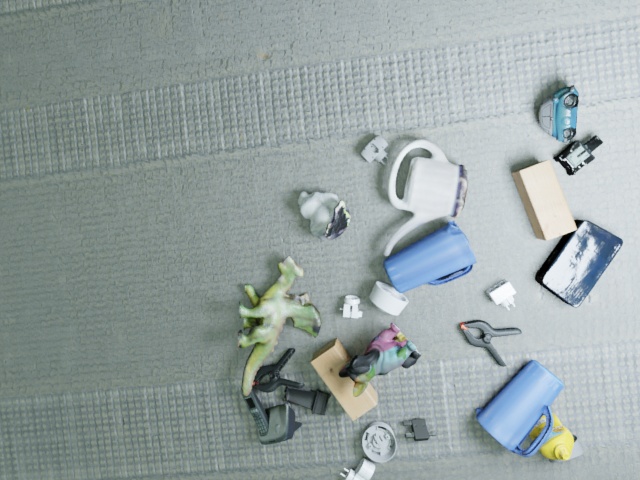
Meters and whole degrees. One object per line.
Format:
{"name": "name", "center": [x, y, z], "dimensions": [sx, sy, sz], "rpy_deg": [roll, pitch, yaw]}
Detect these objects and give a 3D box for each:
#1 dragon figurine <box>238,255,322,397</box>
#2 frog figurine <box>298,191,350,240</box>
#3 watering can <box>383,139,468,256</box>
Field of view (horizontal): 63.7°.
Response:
{"name": "dragon figurine", "center": [-0.115, 0.250, 1.520], "dimensions": [0.243, 0.122, 0.410], "rpy_deg": [-1, 91, -3]}
{"name": "frog figurine", "center": [0.005, -0.076, 1.515], "dimensions": [0.161, 0.123, 0.136], "rpy_deg": [24, 105, 40]}
{"name": "watering can", "center": [0.299, -0.111, 1.468], "dimensions": [0.224, 0.104, 0.347], "rpy_deg": [10, 91, 5]}
